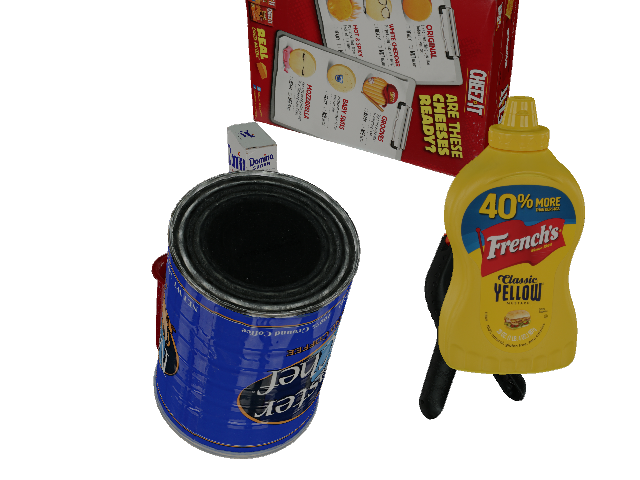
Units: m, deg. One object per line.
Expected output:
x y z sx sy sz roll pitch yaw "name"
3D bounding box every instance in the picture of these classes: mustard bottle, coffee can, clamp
0.134 -0.004 0.744 0.096 0.192 0.058 0 16 -2 "mustard bottle"
-0.040 0.045 0.609 0.102 0.103 0.140 0 -41 -13 "coffee can"
0.125 0.079 0.969 0.120 0.171 0.039 -16 2 -40 "clamp"

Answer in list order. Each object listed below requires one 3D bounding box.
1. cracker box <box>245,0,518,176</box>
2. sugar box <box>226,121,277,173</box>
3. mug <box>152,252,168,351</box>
0.047 -0.155 0.867 0.214 0.164 0.072 17 43 21 "cracker box"
-0.083 -0.048 1.312 0.048 0.176 0.093 -11 26 -16 "sugar box"
-0.095 0.065 0.952 0.117 0.081 0.093 15 26 20 "mug"
